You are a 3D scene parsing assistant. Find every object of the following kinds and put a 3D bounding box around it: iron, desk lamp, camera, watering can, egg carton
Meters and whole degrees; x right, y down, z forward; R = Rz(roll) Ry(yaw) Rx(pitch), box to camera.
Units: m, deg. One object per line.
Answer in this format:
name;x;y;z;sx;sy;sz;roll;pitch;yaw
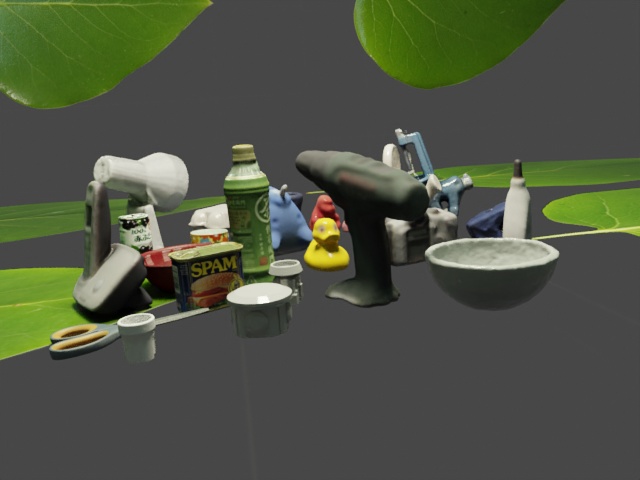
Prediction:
iron;-0.117;-0.046;1.143;0.119;0.141;0.257;-11;14;-31
desk lamp;-0.358;-0.064;1.129;0.117;0.214;0.204;3;14;32
camera;0.154;-0.021;1.032;0.143;0.101;0.136;-10;13;-27
watering can;0.160;-0.101;1.185;0.173;0.194;0.101;-4;12;0
egg carton;-0.225;-0.043;1.338;0.107;0.069;0.151;3;14;31

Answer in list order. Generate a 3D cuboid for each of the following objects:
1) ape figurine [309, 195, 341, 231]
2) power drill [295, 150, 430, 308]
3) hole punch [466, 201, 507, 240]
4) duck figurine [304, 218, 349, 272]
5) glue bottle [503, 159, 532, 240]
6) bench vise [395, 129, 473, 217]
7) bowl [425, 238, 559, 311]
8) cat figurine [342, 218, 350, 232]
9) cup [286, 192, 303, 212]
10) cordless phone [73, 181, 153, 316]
ape figurine;0.010;-0.052;1.250;0.078;0.092;0.075;-12;14;-34
power drill;0.050;-0.020;0.797;0.076;0.208;0.228;-15;16;-41
hole punch;0.328;-0.036;1.072;0.100;0.091;0.109;2;13;27
duck figurine;0.009;0.004;0.999;0.078;0.086;0.104;-8;13;-19
glue bottle;0.306;-0.038;0.886;0.037;0.173;0.078;3;14;29
bench vise;0.247;-0.156;1.356;0.207;0.220;0.121;-6;12;-10
bowl;0.220;0.048;0.742;0.167;0.075;0.167;-4;12;1
cat figurine;0.110;-0.079;1.285;0.128;0.118;0.067;-12;14;-34
cup;-0.079;-0.055;1.286;0.092;0.095;0.117;-6;12;-8
cordless phone;-0.313;0.009;0.835;0.094;0.185;0.147;-13;15;-37
